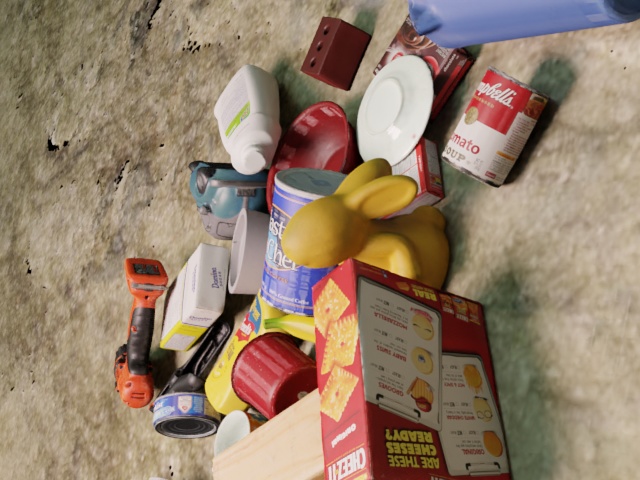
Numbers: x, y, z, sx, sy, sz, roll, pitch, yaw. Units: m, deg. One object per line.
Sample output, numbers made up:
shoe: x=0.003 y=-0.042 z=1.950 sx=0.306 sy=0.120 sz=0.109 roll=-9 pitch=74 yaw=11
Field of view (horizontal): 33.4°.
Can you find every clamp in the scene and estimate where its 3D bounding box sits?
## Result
clamp: x=-0.178 y=0.190 z=1.397 sx=0.172 sy=0.039 sz=0.120 roll=-53 pitch=4 yaw=29

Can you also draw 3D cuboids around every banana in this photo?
banana: x=0.021 y=0.113 z=1.153 sx=0.198 sy=0.069 sz=0.037 roll=18 pitch=127 yaw=50

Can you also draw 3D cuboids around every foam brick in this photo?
foam brick: x=0.019 y=-0.237 z=1.358 sx=0.053 sy=0.051 sz=0.078 roll=27 pitch=95 yaw=58

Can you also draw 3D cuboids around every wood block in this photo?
wood block: x=-0.017 y=0.237 z=1.113 sx=0.206 sy=0.090 sz=0.090 roll=-39 pitch=44 yaw=38

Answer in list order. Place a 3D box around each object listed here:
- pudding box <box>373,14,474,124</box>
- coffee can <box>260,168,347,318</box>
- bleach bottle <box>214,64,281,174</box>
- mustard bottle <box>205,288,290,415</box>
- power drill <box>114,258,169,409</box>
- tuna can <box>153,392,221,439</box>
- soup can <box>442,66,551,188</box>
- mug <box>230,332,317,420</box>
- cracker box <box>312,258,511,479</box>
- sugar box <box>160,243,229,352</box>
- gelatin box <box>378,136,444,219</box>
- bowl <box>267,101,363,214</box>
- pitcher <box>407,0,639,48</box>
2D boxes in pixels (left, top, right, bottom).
pudding box: x=0.115 y=-0.197 z=1.207 sx=0.090 sy=0.039 sz=0.113 roll=-57 pitch=34 yaw=20
coffee can: x=-0.008 y=0.001 z=1.180 sx=0.103 sy=0.102 sz=0.140 roll=39 pitch=126 yaw=56
bleach bottle: x=-0.093 y=-0.145 z=1.398 sx=0.103 sy=0.068 sz=0.251 roll=-55 pitch=19 yaw=21
mustard bottle: x=-0.071 y=0.116 z=1.285 sx=0.192 sy=0.058 sz=0.096 roll=-60 pitch=16 yaw=13
power drill: x=-0.255 y=0.124 z=1.503 sx=0.184 sy=0.057 sz=0.188 roll=-140 pitch=55 yaw=-69
tuna can: x=-0.167 y=0.222 z=1.345 sx=0.086 sy=0.086 sz=0.034 roll=-33 pitch=49 yaw=43
soup can: x=0.172 y=-0.111 z=1.051 sx=0.102 sy=0.068 sz=0.069 roll=-62 pitch=33 yaw=12
mug: x=-0.040 y=0.171 z=1.197 sx=0.082 sy=0.093 sz=0.117 roll=31 pitch=128 yaw=52
cracker box: x=0.079 y=0.140 z=0.958 sx=0.072 sy=0.164 sz=0.213 roll=-39 pitch=43 yaw=41
sugar box: x=-0.168 y=0.079 z=1.425 sx=0.176 sy=0.048 sz=0.093 roll=139 pitch=139 yaw=-57
gelatin box: x=0.094 y=-0.061 z=1.173 sx=0.089 sy=0.030 sz=0.073 roll=-35 pitch=47 yaw=41
bowl: x=0.003 y=-0.084 z=1.293 sx=0.162 sy=0.055 sz=0.162 roll=-32 pitch=47 yaw=43
pitcher: x=0.212 y=-0.266 z=1.039 sx=0.243 sy=0.144 sz=0.149 roll=10 pitch=93 yaw=53
